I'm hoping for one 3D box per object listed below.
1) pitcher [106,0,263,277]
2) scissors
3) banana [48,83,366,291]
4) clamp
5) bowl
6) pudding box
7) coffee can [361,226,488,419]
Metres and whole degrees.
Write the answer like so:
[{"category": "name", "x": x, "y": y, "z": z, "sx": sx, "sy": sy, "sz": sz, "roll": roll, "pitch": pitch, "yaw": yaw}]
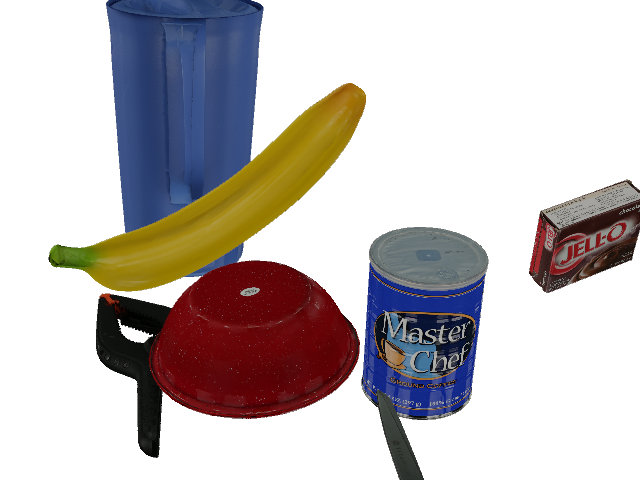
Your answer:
[{"category": "pitcher", "x": -0.120, "y": -0.091, "z": 0.941, "sx": 0.145, "sy": 0.243, "sz": 0.148, "roll": 18, "pitch": 26, "yaw": 35}, {"category": "scissors", "x": 0.076, "y": 0.154, "z": 0.602, "sx": 0.096, "sy": 0.016, "sz": 0.201, "roll": 7, "pitch": 32, "yaw": 1}, {"category": "banana", "x": -0.055, "y": -0.021, "z": 0.614, "sx": 0.198, "sy": 0.037, "sz": 0.069, "roll": -31, "pitch": -19, "yaw": -3}, {"category": "clamp", "x": -0.138, "y": 0.108, "z": 1.008, "sx": 0.164, "sy": 0.036, "sz": 0.210, "roll": -18, "pitch": 40, "yaw": -31}, {"category": "bowl", "x": -0.051, "y": 0.062, "z": 0.804, "sx": 0.162, "sy": 0.055, "sz": 0.162, "roll": -2, "pitch": 30, "yaw": 1}, {"category": "pudding box", "x": 0.272, "y": -0.005, "z": 1.088, "sx": 0.113, "sy": 0.090, "sz": 0.039, "roll": -21, "pitch": 49, "yaw": -19}, {"category": "coffee can", "x": 0.091, "y": 0.073, "z": 0.950, "sx": 0.103, "sy": 0.140, "sz": 0.103, "roll": 2, "pitch": 28, "yaw": -1}]
